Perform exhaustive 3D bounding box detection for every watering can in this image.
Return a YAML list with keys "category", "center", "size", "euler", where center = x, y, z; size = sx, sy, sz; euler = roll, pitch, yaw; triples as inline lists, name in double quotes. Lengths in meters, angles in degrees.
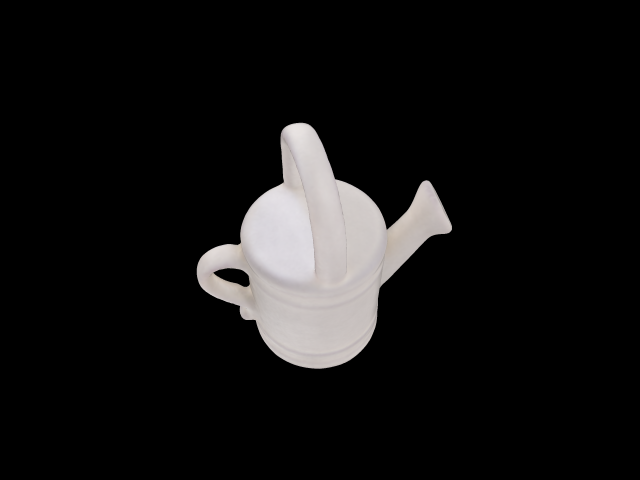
- category: "watering can"
  center: [0.003, 0.000, 0.401]
  size: [0.173, 0.194, 0.100]
  euler: [-30, 58, -21]
